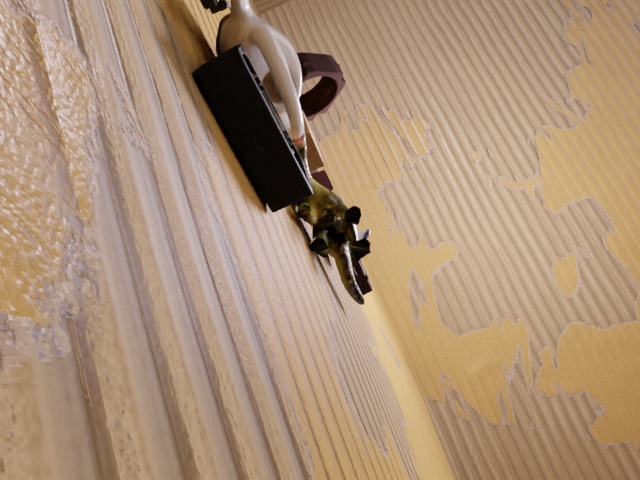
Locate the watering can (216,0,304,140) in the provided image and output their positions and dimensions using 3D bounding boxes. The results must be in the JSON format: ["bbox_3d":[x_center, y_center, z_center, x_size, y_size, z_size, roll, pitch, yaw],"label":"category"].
[{"bbox_3d":[-0.110,-0.326,0.842,0.228,0.104,0.340,49,-15,52],"label":"watering can"}]

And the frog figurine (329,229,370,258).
[{"bbox_3d":[0.038,-0.029,1.291,0.159,0.120,0.140,38,40,1],"label":"frog figurine"}]

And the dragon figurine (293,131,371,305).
[{"bbox_3d":[0.003,-0.057,1.128,0.248,0.122,0.401,-120,-170,-51],"label":"dragon figurine"}]
